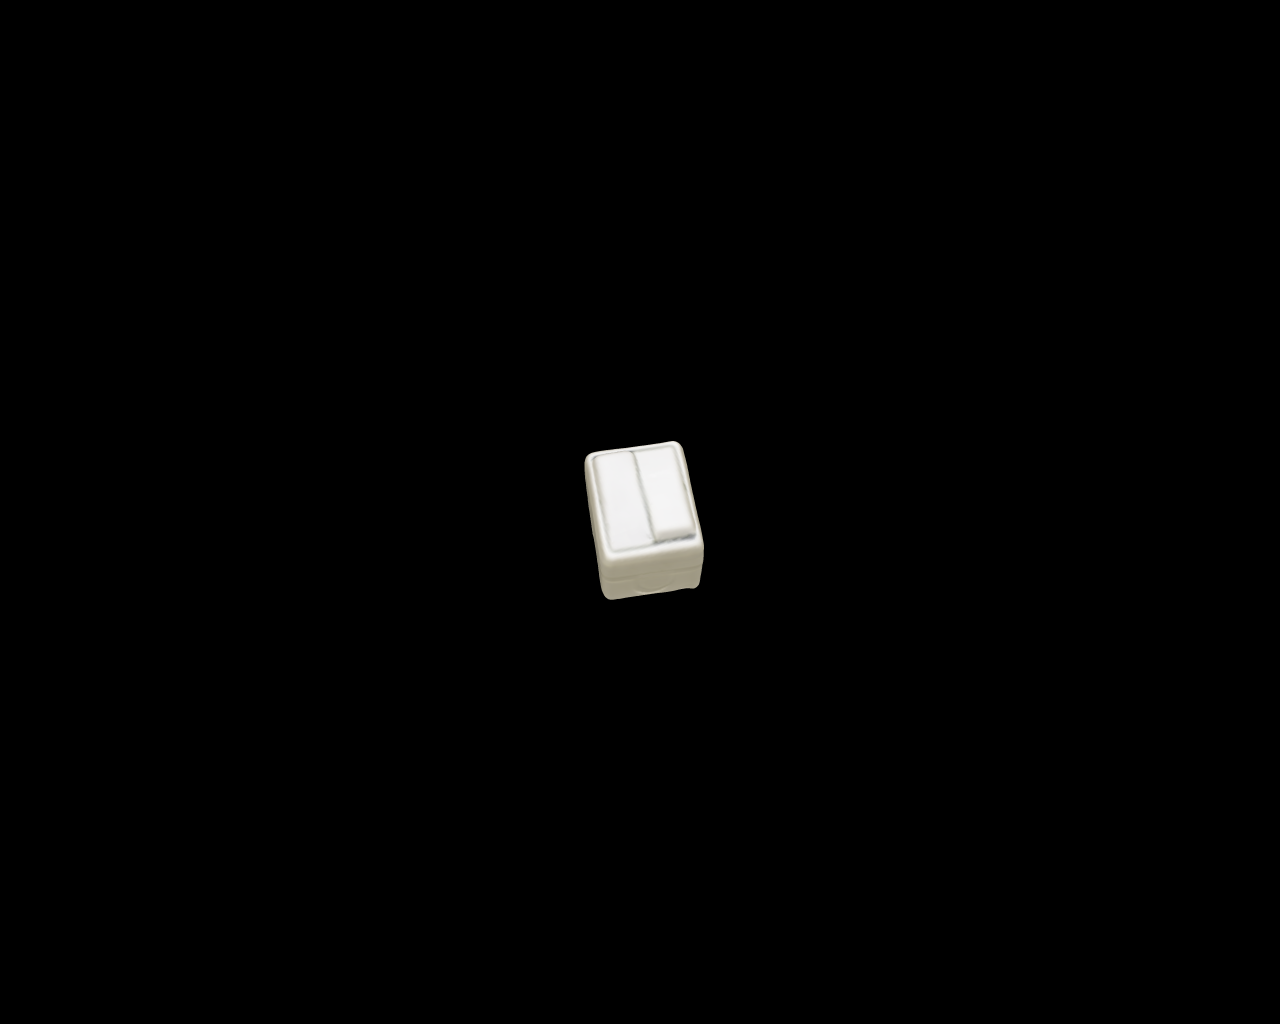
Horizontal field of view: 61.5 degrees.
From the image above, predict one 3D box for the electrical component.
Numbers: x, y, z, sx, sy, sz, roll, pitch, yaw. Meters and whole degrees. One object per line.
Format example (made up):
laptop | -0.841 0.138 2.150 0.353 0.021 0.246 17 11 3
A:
electrical component | 0.001 -0.003 0.650 0.062 0.096 0.061 -7 -32 -5
